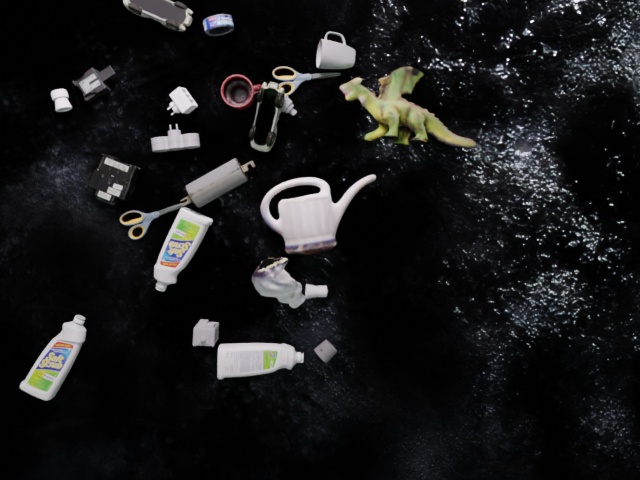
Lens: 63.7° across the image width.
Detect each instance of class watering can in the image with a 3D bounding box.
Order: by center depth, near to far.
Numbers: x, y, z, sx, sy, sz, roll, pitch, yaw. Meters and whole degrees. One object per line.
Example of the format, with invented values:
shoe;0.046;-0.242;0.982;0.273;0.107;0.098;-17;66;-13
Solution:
watering can;0.005;-0.076;1.500;0.348;0.104;0.224;-8;94;-1

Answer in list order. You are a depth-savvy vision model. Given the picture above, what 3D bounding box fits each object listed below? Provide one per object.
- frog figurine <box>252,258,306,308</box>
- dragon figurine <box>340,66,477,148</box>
frog figurine;-0.121;0.139;1.502;0.136;0.125;0.158;-15;104;32
dragon figurine;0.257;-0.396;1.506;0.410;0.121;0.244;5;84;-3
